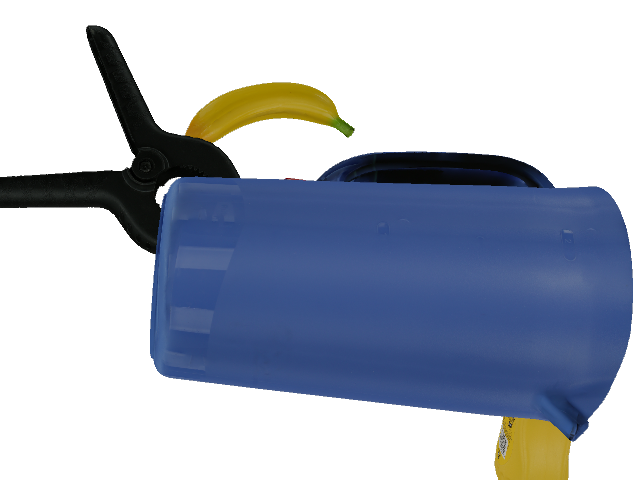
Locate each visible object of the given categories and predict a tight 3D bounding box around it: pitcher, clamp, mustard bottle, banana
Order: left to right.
[{"bbox_3d":[-0.129,-0.059,0.786,0.210,0.164,0.036,24,-19,-1],"label":"clamp"},{"bbox_3d":[-0.058,-0.132,1.097,0.197,0.037,0.070,-9,48,-31],"label":"banana"},{"bbox_3d":[0.034,0.020,0.587,0.242,0.145,0.149,5,5,-5],"label":"pitcher"},{"bbox_3d":[0.178,0.109,0.857,0.058,0.192,0.096,3,20,2],"label":"mustard bottle"}]

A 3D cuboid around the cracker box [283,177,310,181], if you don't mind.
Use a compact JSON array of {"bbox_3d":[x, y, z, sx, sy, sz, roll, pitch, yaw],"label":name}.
[{"bbox_3d":[0.033,0.007,0.961,0.214,0.072,0.164,8,22,21],"label":"cracker box"}]
